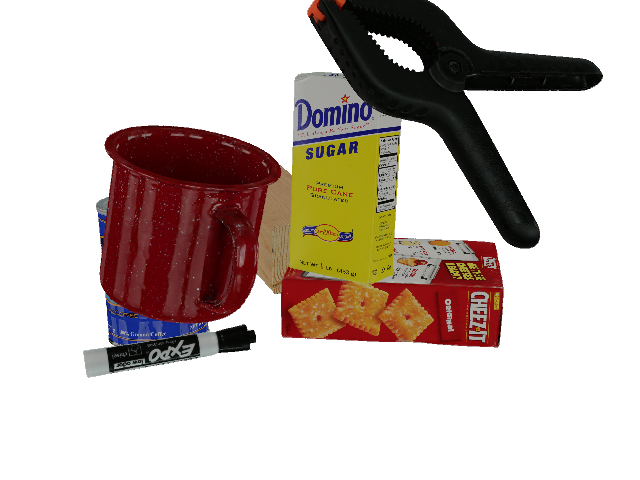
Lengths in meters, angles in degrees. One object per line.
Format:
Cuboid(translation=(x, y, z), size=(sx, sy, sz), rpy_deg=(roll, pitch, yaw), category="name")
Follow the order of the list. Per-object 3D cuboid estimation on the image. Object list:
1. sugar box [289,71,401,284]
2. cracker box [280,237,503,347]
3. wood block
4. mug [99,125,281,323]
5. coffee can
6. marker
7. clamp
Cuboid(translation=(0.021, -0.057, 0.937), size=(0.093, 0.176, 0.048), rpy_deg=(10, 17, 35), category="sugar box")
Cuboid(translation=(0.075, 0.050, 1.101), size=(0.214, 0.072, 0.164), rpy_deg=(3, 16, 6), category="cracker box")
Cuboid(translation=(-0.057, -0.021, 1.346), size=(0.090, 0.090, 0.206), rpy_deg=(-10, 26, -22), category="wood block")
Cuboid(translation=(-0.067, -0.003, 0.563), size=(0.093, 0.081, 0.117), rpy_deg=(-5, 27, -36), category="mug")
Cuboid(translation=(-0.166, 0.028, 1.065), size=(0.103, 0.140, 0.103), rpy_deg=(-2, 14, 0), category="coffee can")
Cuboid(translation=(-0.105, 0.077, 0.752), size=(0.121, 0.020, 0.020), rpy_deg=(-8, 2, -14), category="marker")
Cuboid(translation=(0.083, -0.097, 0.705), size=(0.210, 0.164, 0.036), rpy_deg=(25, -31, -9), category="clamp")
